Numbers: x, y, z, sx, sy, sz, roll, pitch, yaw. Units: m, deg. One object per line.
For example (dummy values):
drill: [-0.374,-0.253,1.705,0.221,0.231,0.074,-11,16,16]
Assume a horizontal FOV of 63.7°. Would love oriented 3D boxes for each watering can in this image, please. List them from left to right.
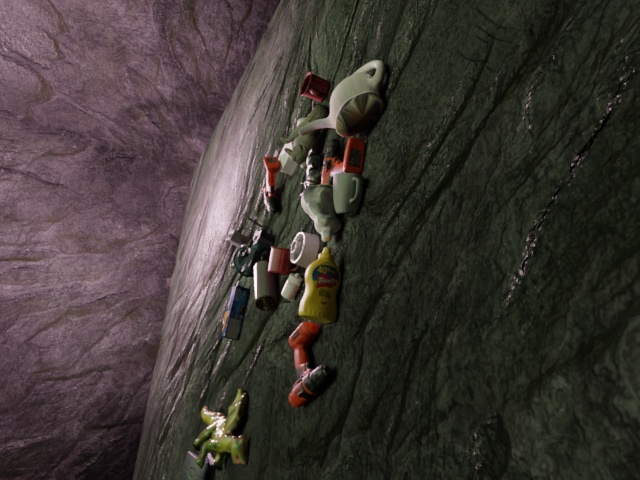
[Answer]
watering can: [0.068,-0.377,1.508,0.343,0.103,0.230,-41,34,25]

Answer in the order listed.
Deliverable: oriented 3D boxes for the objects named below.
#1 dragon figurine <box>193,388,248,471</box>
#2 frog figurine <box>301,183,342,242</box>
dragon figurine: [-0.311,0.608,1.719,0.242,0.121,0.416,-51,28,5]
frog figurine: [0.004,-0.073,1.456,0.136,0.123,0.160,44,-130,-79]
